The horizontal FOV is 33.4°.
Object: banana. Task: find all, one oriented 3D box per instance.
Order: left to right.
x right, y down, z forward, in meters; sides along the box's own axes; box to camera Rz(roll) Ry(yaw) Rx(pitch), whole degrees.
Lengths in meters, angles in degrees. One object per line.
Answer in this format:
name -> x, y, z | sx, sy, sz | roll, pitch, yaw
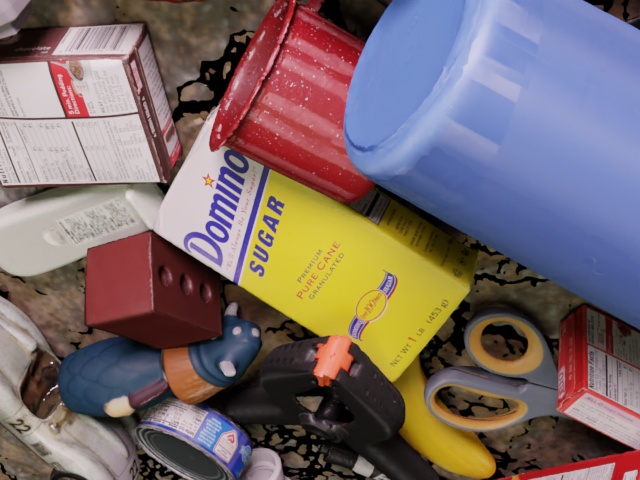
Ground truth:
banana -> 0.070, 0.100, 0.723 | 0.070, 0.037, 0.198 | -5, 129, 18

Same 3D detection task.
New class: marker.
marker -> 0.056, 0.177, 0.803 | 0.121, 0.020, 0.020 | 22, 131, -6

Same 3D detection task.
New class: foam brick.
foam brick -> -0.105, 0.033, 0.677 | 0.051, 0.053, 0.078 | -14, 158, 25

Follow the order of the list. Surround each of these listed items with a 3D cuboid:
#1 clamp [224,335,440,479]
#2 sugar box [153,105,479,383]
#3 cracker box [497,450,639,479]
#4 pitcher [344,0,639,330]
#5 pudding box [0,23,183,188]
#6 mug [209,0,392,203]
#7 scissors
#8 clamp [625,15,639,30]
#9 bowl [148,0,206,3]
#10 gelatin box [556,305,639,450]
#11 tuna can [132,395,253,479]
clamp -> -0.002, 0.107, 0.693 | 0.165, 0.036, 0.210 | 17, 155, 16
sugar box -> -0.004, 0.001, 0.630 | 0.176, 0.048, 0.093 | 30, 126, -3
cracker box -> 0.212, 0.218, 0.712 | 0.164, 0.072, 0.214 | 30, 154, -9
pitcher -> 0.130, -0.031, 0.506 | 0.242, 0.145, 0.149 | 24, 111, -23
pudding box -> -0.146, -0.076, 0.623 | 0.114, 0.039, 0.090 | 1, 130, 16
mug -> 0.004, -0.081, 0.559 | 0.081, 0.093, 0.117 | 26, 95, -15
scissors -> 0.168, 0.092, 0.701 | 0.201, 0.016, 0.096 | 3, 111, -9
clamp -> 0.185, -0.119, 0.500 | 0.171, 0.039, 0.120 | -2, 149, 12
bowl -> -0.088, -0.175, 0.513 | 0.162, 0.055, 0.162 | 7, 131, 7
gelatin box -> 0.190, 0.090, 0.660 | 0.089, 0.073, 0.030 | 26, 132, -9
tuna can -> -0.093, 0.149, 0.787 | 0.086, 0.033, 0.086 | 22, 150, 14
